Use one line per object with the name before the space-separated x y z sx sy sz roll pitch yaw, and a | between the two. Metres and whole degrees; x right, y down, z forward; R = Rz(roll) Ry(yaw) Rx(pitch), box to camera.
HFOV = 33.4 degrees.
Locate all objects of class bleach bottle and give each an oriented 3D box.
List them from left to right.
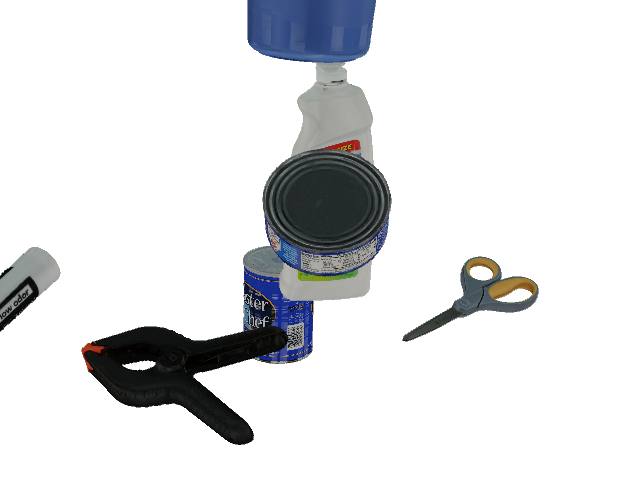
bleach bottle | 0.004 -0.062 1.111 0.102 0.251 0.068 -2 24 -2

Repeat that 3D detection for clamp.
clamp | -0.112 0.103 0.896 0.172 0.039 0.120 15 39 17

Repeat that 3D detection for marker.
marker | -0.156 0.045 0.451 0.020 0.020 0.121 0 36 38

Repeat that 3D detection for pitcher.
pitcher | 0.004 -0.275 0.891 0.145 0.243 0.149 7 19 8

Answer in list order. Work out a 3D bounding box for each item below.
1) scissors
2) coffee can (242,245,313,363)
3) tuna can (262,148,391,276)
scissors | 0.148 0.060 1.155 0.201 0.016 0.096 -10 40 -30
coffee can | -0.059 0.090 1.522 0.103 0.140 0.103 2 22 -1
tuna can | 0.004 -0.019 0.721 0.086 0.086 0.034 0 -34 0
